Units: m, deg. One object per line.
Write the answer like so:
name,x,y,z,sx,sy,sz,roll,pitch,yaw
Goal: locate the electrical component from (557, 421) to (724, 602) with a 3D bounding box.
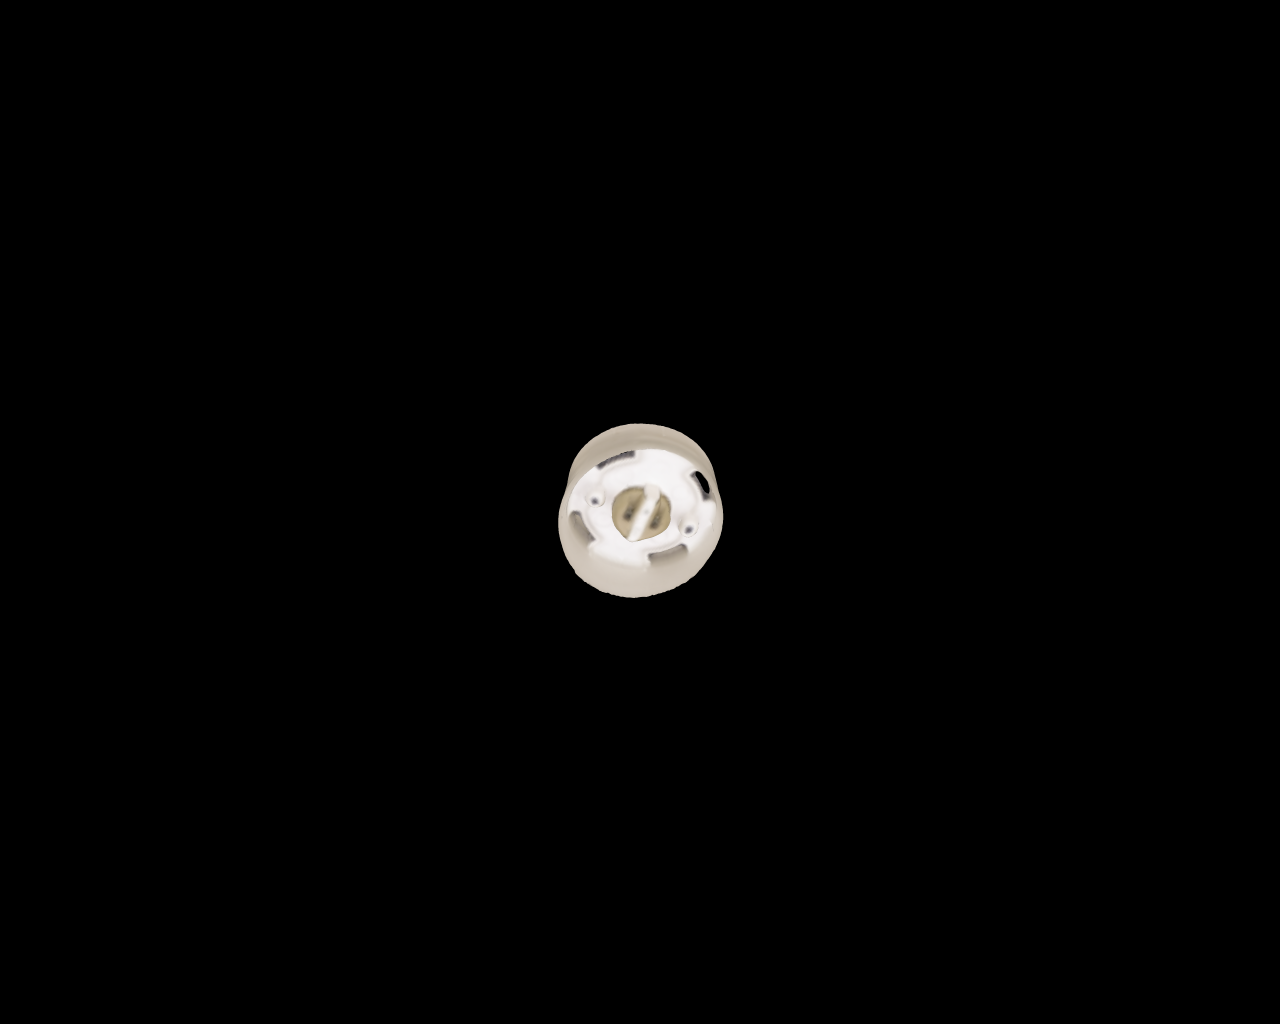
electrical component,0.001,-0.003,0.650,0.099,0.099,0.064,0,38,0
